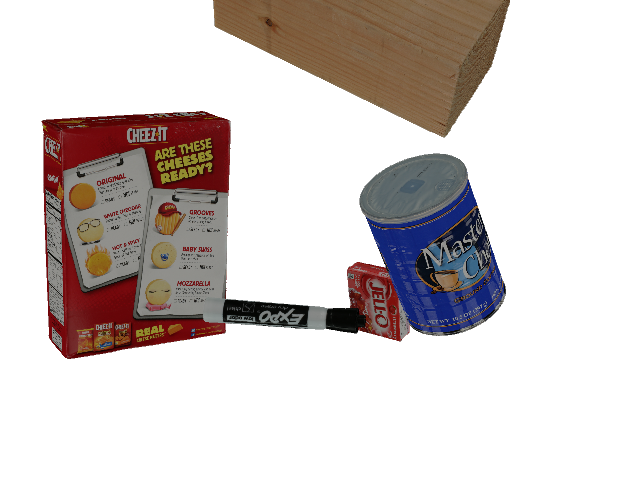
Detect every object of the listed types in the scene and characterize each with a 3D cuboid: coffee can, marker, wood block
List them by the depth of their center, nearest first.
[{"bbox_3d":[-0.027,0.056,0.792,0.121,0.020,0.020,4,0,9],"label":"marker"},{"bbox_3d":[0.028,-0.176,0.810,0.206,0.090,0.091,28,-28,13],"label":"wood block"},{"bbox_3d":[0.107,0.004,1.007,0.103,0.140,0.103,-17,31,11],"label":"coffee can"}]

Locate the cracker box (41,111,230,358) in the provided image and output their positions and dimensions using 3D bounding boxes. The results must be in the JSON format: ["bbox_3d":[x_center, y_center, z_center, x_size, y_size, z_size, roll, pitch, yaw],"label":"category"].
[{"bbox_3d":[-0.172,-0.009,1.002,0.163,0.214,0.072,-7,18,-30],"label":"cracker box"}]

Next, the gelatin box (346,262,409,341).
[{"bbox_3d":[0.073,0.076,1.339,0.073,0.089,0.030,12,31,31],"label":"gelatin box"}]
